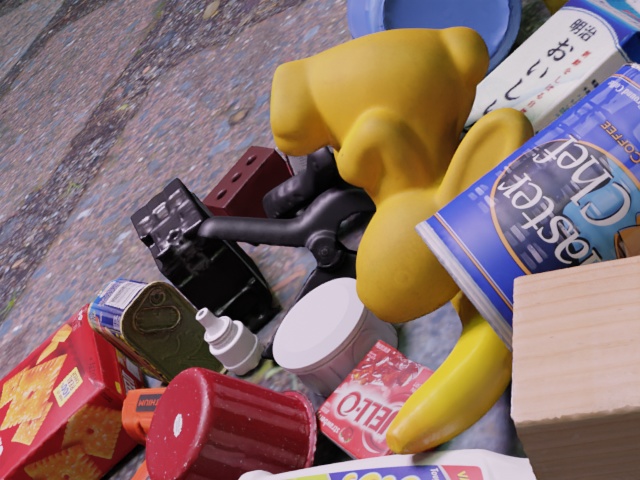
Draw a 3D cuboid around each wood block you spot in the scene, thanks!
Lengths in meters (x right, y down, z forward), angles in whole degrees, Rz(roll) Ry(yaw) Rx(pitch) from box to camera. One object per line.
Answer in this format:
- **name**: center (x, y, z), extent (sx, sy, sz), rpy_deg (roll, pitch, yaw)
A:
- **wood block**: center (0.192, 0.056, 0.445), extent (0.206, 0.090, 0.090), rpy_deg (-12, 38, 20)

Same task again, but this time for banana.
- **banana**: center (0.087, 0.068, 0.640), extent (0.070, 0.037, 0.197), rpy_deg (-15, 19, 18)

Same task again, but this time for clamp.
- **clamp**: center (0.006, -0.052, 0.878), extent (0.164, 0.036, 0.210), rpy_deg (-19, -8, -44)
- **clamp**: center (-0.005, 0.001, 0.814), extent (0.171, 0.120, 0.039), rpy_deg (-35, 11, 5)

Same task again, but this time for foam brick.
- **foam brick**: center (-0.063, -0.043, 1.008), extent (0.078, 0.051, 0.053), rpy_deg (-51, 28, -15)

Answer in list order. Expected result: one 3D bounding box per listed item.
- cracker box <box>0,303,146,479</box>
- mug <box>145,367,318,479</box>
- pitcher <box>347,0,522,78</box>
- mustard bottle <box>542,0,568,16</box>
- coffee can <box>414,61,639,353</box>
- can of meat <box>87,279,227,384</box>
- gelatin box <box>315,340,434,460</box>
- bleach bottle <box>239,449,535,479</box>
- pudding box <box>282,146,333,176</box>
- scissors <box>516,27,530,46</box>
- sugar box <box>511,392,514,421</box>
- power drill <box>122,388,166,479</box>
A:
- **cracker box**: center (-0.251, 0.172, 0.926), extent (0.214, 0.072, 0.164), rpy_deg (-41, 27, 3)
- **mug**: center (-0.067, 0.142, 0.701), extent (0.117, 0.081, 0.093), rpy_deg (-60, 29, 12)
- **pitcher**: center (0.095, -0.191, 0.848), extent (0.145, 0.149, 0.243), rpy_deg (-3, 13, 1)
- **mustard bottle**: center (0.258, -0.236, 0.817), extent (0.192, 0.096, 0.058), rpy_deg (-25, 31, 30)
- **coffee can**: center (0.135, -0.009, 0.556), extent (0.140, 0.102, 0.103), rpy_deg (-38, 28, 5)
- **can of meat**: center (-0.134, 0.077, 0.879), extent (0.057, 0.102, 0.084), rpy_deg (-52, 27, -19)
- **gelatin box**: center (0.043, 0.110, 0.680), extent (0.073, 0.030, 0.089), rpy_deg (-48, 28, -9)
- **bleach bottle**: center (0.060, 0.152, 0.567), extent (0.251, 0.068, 0.102), rpy_deg (-21, 37, 31)
- **pudding box**: center (0.016, -0.103, 0.974), extent (0.113, 0.039, 0.090), rpy_deg (-23, 30, 2)
- **scissors**: center (0.168, -0.120, 0.857), extent (0.096, 0.016, 0.202), rpy_deg (-41, 28, 2)
- **sugar box**: center (0.161, 0.033, 0.620), extent (0.093, 0.048, 0.176), rpy_deg (-25, 31, 30)
- **power drill**: center (-0.151, 0.199, 0.779), extent (0.185, 0.057, 0.187), rpy_deg (-9, 44, 45)
